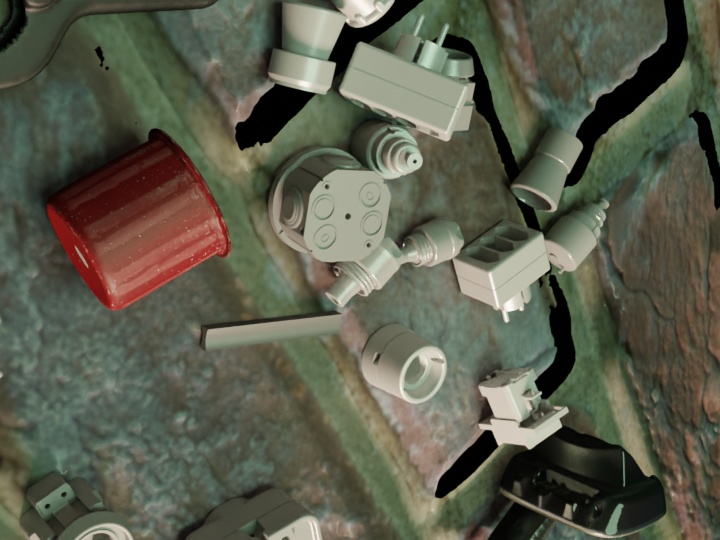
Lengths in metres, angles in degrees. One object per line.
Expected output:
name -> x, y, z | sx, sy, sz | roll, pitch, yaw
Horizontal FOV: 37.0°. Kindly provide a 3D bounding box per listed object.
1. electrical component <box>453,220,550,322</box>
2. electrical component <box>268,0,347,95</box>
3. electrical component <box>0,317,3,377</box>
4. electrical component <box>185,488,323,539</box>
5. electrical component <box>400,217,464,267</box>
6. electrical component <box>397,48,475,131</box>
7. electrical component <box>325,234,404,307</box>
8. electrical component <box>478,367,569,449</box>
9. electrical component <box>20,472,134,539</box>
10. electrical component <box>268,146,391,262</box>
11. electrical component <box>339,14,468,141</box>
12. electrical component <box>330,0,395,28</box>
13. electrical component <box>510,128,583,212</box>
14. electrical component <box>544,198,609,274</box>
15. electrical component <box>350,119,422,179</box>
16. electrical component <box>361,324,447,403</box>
electrical component -> 0.125, 0.009, 0.920 | 0.066, 0.047, 0.076 | -35, 125, -25
electrical component -> -0.037, -0.151, 0.731 | 0.045, 0.045, 0.055 | 4, 104, -40
electrical component -> -0.236, 0.035, 0.624 | 0.047, 0.066, 0.076 | -46, 129, -16
electrical component -> -0.084, 0.212, 0.819 | 0.095, 0.059, 0.053 | -25, 121, -30
electrical component -> 0.051, -0.019, 0.859 | 0.061, 0.035, 0.035 | -23, 120, -28
electrical component -> 0.060, -0.137, 0.815 | 0.066, 0.048, 0.055 | -8, 119, -37
electrical component -> 0.000, 0.000, 0.818 | 0.062, 0.043, 0.043 | -49, 130, -13
electrical component -> 0.141, 0.121, 0.962 | 0.042, 0.081, 0.063 | -27, 99, -29
electrical component -> -0.188, 0.181, 0.724 | 0.058, 0.057, 0.078 | -35, 125, -24
electrical component -> -0.021, -0.045, 0.775 | 0.080, 0.051, 0.080 | -13, 115, -28
electrical component -> 0.039, -0.143, 0.764 | 0.047, 0.083, 0.075 | -7, 119, -85
electrical component -> -0.007, -0.201, 0.738 | 0.062, 0.048, 0.048 | 38, 81, -34
electrical component -> 0.162, -0.088, 0.920 | 0.044, 0.044, 0.065 | 39, 76, -41
electrical component -> 0.196, -0.034, 0.967 | 0.078, 0.040, 0.040 | -47, 129, -16
electrical component -> 0.023, -0.086, 0.786 | 0.040, 0.078, 0.040 | -7, 108, -22
electrical component -> 0.037, 0.077, 0.875 | 0.055, 0.047, 0.055 | -15, 115, -34
